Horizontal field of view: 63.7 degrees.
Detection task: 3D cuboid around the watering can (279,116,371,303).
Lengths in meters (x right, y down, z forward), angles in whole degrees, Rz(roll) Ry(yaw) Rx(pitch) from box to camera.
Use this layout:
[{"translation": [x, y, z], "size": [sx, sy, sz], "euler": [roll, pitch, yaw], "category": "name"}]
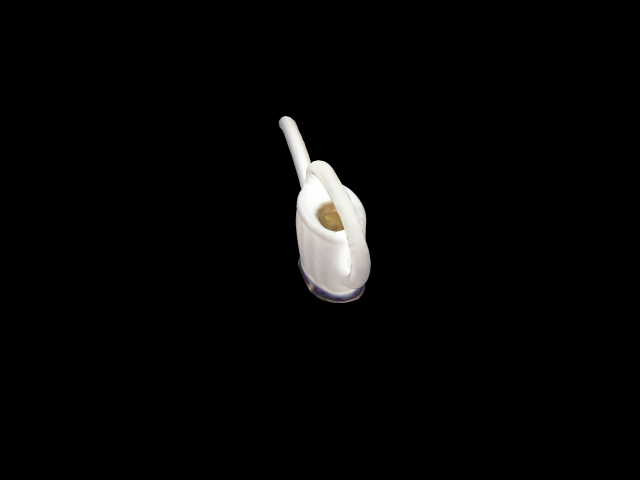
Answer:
[{"translation": [0.003, -0.043, 0.850], "size": [0.104, 0.219, 0.355], "euler": [-14, 45, -14], "category": "watering can"}]
